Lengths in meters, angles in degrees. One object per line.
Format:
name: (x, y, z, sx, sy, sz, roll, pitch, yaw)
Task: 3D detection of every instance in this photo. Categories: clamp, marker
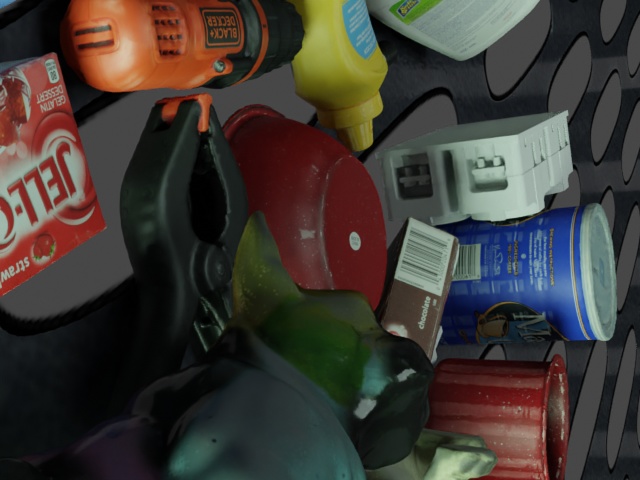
clamp: (-0.064, 0.021, 0.485, 0.120, 0.039, 0.171, -22, 105, -66)
marker: (0.029, -0.115, 0.737, 0.121, 0.020, 0.020, -50, 130, -57)

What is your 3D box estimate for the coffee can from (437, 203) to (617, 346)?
coffee can: (0.148, 0.029, 0.821, 0.102, 0.140, 0.103, -5, 90, -65)

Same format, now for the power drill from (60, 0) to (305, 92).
power drill: (-0.064, -0.164, 0.498, 0.184, 0.057, 0.187, -28, 110, -66)

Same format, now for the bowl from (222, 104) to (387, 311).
bowl: (-0.004, 0.001, 0.599, 0.161, 0.055, 0.162, -5, 90, -65)

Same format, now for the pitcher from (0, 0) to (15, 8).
pitcher: (-0.043, -0.173, 0.323, 0.144, 0.243, 0.149, -33, 109, -61)

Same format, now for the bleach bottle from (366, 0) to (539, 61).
bleach bottle: (0.081, -0.195, 0.771, 0.068, 0.103, 0.250, 55, 20, 16)

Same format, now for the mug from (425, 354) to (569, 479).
mug: (0.123, 0.118, 0.724, 0.117, 0.082, 0.093, -31, 119, -64)

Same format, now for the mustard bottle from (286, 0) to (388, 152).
mustard bottle: (0.000, -0.142, 0.631, 0.096, 0.058, 0.191, -76, 152, -63)

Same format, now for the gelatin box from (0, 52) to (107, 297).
gelatin box: (-0.118, -0.022, 0.383, 0.089, 0.030, 0.073, -43, 124, -60)

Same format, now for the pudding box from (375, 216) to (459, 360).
pudding box: (0.044, 0.056, 0.651, 0.090, 0.039, 0.113, 120, -8, -57)
